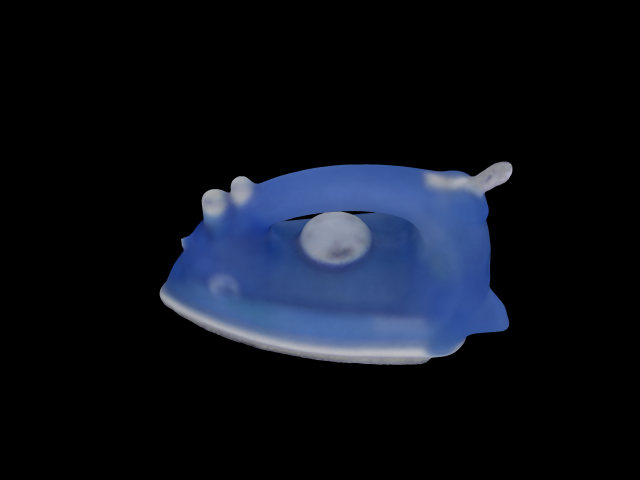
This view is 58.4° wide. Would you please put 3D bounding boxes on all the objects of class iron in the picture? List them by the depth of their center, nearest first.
[{"bbox_3d":[0.004,0.001,0.400,0.258,0.141,0.118,0,46,0],"label":"iron"}]
